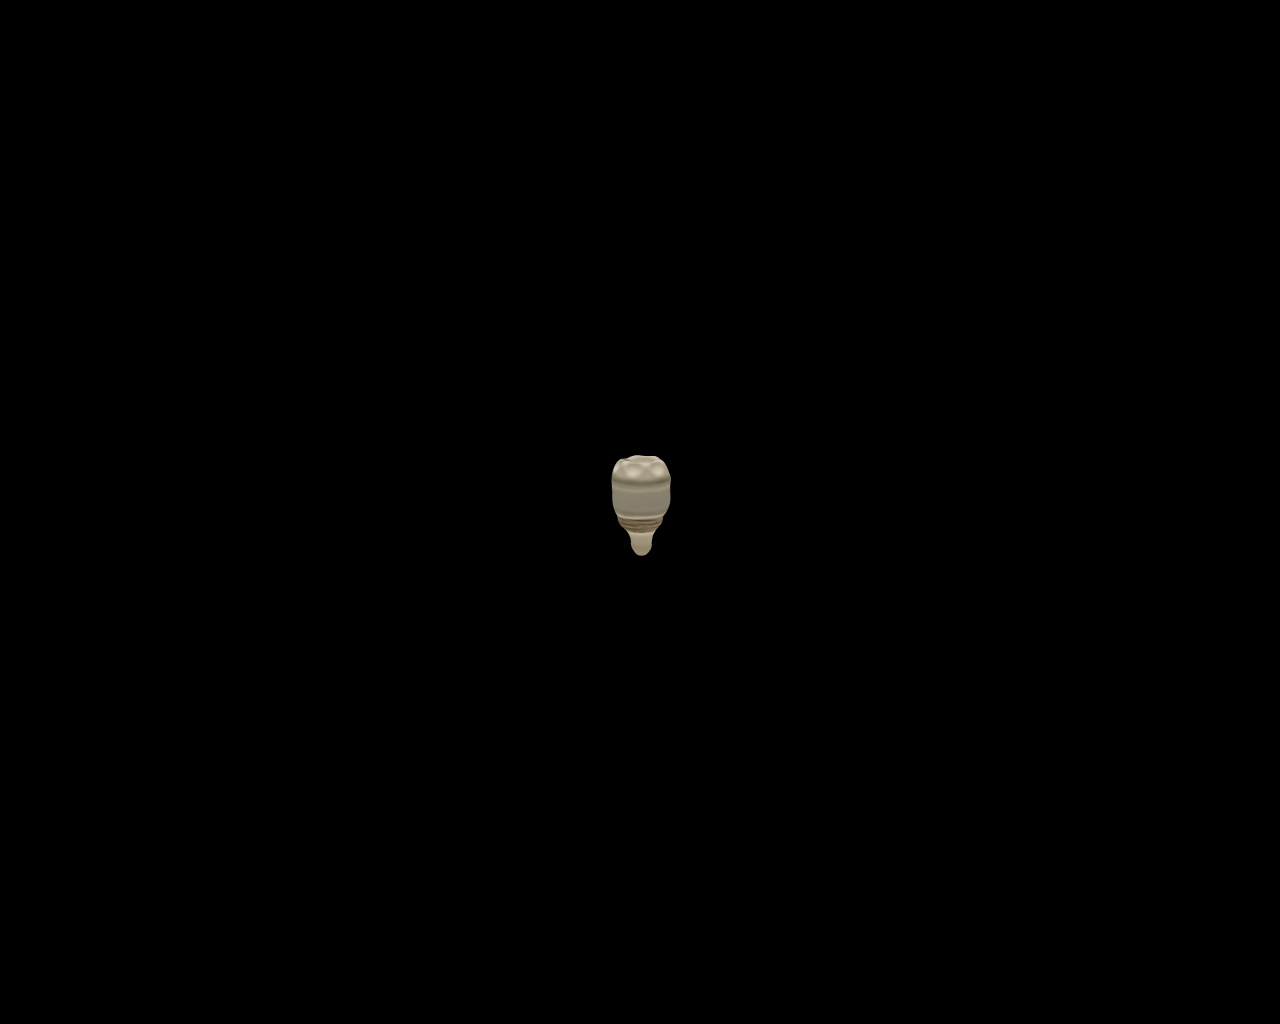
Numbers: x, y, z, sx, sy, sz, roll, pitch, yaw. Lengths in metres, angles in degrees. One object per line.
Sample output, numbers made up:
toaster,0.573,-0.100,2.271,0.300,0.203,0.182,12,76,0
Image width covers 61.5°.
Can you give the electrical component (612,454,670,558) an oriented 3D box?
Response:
electrical component,0.001,-0.003,0.650,0.035,0.061,0.035,0,16,0
